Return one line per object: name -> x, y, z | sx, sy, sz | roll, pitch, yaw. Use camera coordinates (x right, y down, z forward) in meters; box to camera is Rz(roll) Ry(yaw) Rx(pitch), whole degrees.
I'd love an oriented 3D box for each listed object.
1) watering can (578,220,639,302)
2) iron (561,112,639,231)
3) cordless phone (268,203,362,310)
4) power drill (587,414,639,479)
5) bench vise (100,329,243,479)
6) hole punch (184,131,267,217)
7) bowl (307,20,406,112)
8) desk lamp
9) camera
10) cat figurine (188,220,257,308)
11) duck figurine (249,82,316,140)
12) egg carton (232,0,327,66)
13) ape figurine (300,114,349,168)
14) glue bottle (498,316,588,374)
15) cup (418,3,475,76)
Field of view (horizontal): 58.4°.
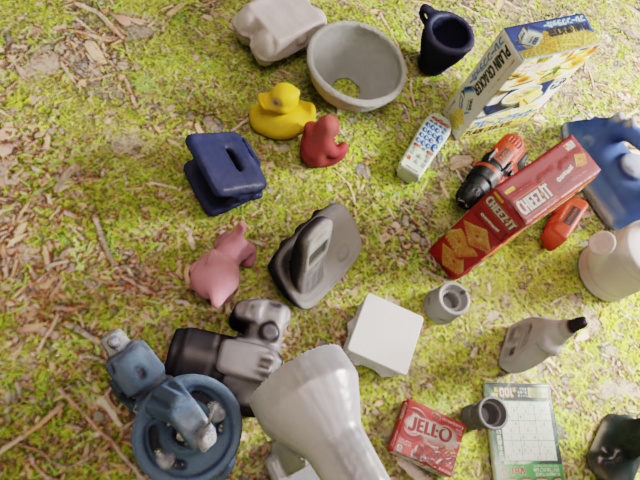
watering can -> 0.488, 0.022, 0.869 | 0.173, 0.194, 0.101 | -15, 72, -19
iron -> 0.525, -0.130, 0.971 | 0.119, 0.141, 0.258 | -25, 76, -22
cordless phone -> 0.007, 0.003, 0.757 | 0.094, 0.185, 0.148 | 40, 64, 4
power drill -> 0.454, 0.276, 0.747 | 0.075, 0.208, 0.230 | 38, 64, 3
bench vise -> -0.172, 0.185, 0.616 | 0.207, 0.219, 0.122 | 31, 64, 0
hole punch -> -0.134, -0.105, 0.817 | 0.101, 0.091, 0.108 | -26, 76, -22
bowl -> 0.052, -0.272, 0.944 | 0.168, 0.074, 0.167 | 5, 67, -12
desk lamp -> 0.006, 0.237, 0.644 | 0.118, 0.213, 0.203 | -23, 75, -22
camera -> -0.116, 0.136, 0.717 | 0.137, 0.100, 0.143 | 15, 65, -8
cat figurine -> -0.127, 0.031, 0.747 | 0.067, 0.117, 0.128 | 27, 64, -2
duck figurine -> -0.053, -0.207, 0.883 | 0.105, 0.086, 0.077 | -4, 69, -16
egg carton -> -0.064, -0.355, 0.951 | 0.150, 0.069, 0.107 | -36, 80, -24
ape figurine -> 0.007, -0.157, 0.874 | 0.076, 0.092, 0.078 | -36, 80, -24
glue bottle -> 0.309, 0.134, 0.788 | 0.037, 0.173, 0.078 | 29, 64, -1
cup -> 0.201, -0.343, 1.001 | 0.092, 0.095, 0.117 | -33, 79, -24
